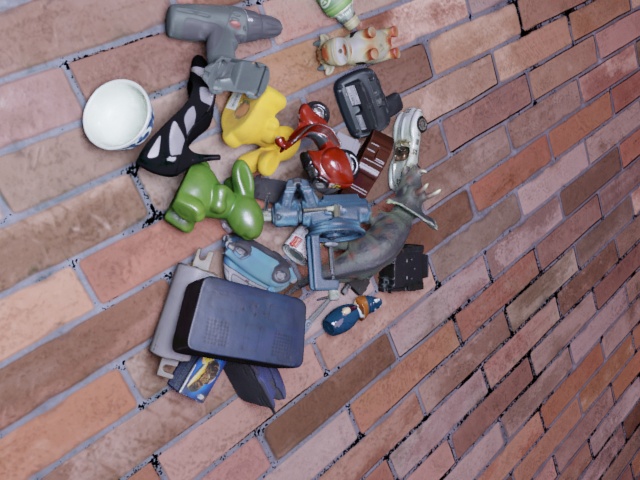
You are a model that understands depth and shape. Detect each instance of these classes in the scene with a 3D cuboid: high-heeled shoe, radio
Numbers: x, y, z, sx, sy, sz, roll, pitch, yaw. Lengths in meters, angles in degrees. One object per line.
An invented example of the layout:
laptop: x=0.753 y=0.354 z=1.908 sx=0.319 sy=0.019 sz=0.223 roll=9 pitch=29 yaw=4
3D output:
high-heeled shoe: x=-0.255 y=-0.223 z=0.945 sx=0.145 sy=0.086 sz=0.249 roll=-4 pitch=68 yaw=-23
radio: x=-0.135 y=0.151 z=0.960 sx=0.229 sy=0.073 sz=0.131 roll=19 pitch=68 yaw=-34

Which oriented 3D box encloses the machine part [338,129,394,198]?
machine part: x=0.094 y=-0.152 z=1.146 sx=0.056 sy=0.179 sz=0.179 roll=29 pitch=76 yaw=-6

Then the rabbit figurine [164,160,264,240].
rabbit figurine: x=-0.181 y=-0.066 z=0.998 sx=0.170 sy=0.121 sz=0.159 roll=27 pitch=56 yaw=-17

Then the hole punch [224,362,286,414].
hole punch: x=-0.117 y=0.263 z=1.073 sx=0.092 sy=0.116 sz=0.142 roll=-34 pitch=112 yaw=-37

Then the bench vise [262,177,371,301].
bench vise: x=-0.005 y=-0.001 z=1.046 sx=0.224 sy=0.129 sz=0.240 roll=-1 pitch=78 yaw=-20

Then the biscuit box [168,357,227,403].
biscuit box: x=-0.206 y=0.204 z=1.033 sx=0.059 sy=0.063 sz=0.202 roll=39 pitch=73 yaw=-32

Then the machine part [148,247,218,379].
machine part: x=-0.251 y=0.131 z=0.987 sx=0.079 sy=0.079 sz=0.243 roll=22 pitch=83 yaw=-34

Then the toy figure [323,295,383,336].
toy figure: x=0.077 y=0.164 z=1.227 sx=0.154 sy=0.064 sz=0.058 roll=-26 pitch=84 yaw=-31

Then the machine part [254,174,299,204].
machine part: x=-0.082 y=-0.094 z=1.111 sx=0.139 sy=0.039 sz=0.084 roll=17 pitch=90 yaw=-36

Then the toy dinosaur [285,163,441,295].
toy dinosaur: x=0.114 y=0.008 z=1.162 sx=0.405 sy=0.192 sz=0.131 roll=-47 pitch=116 yaw=-24

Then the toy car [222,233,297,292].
toy car: x=-0.132 y=0.060 z=1.052 sx=0.161 sy=0.109 sz=0.103 roll=30 pitch=96 yaw=-24

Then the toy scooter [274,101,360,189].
toy scooter: x=-0.012 y=-0.168 z=1.017 sx=0.135 sy=0.075 sz=0.183 roll=-29 pitch=92 yaw=-35

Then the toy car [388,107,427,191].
toy car: x=0.206 y=-0.215 z=1.278 sx=0.056 sy=0.074 sz=0.201 roll=6 pitch=91 yaw=-36

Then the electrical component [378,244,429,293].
electrical component: x=0.207 y=0.067 z=1.313 sx=0.134 sy=0.058 sz=0.114 roll=-6 pitch=99 yaw=-34

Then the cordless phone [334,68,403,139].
cordless phone: x=0.127 y=-0.326 z=1.225 sx=0.184 sy=0.089 sz=0.146 roll=-38 pitch=114 yaw=-39

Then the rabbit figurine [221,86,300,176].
rabbit figurine: x=-0.101 y=-0.202 z=1.046 sx=0.173 sy=0.122 sz=0.162 roll=27 pitch=76 yaw=-53

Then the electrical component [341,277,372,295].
electrical component: x=0.087 y=0.098 z=1.252 sx=0.063 sy=0.021 sz=0.094 roll=48 pitch=67 yaw=-28

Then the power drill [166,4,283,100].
power drill: x=-0.150 y=-0.350 z=0.964 sx=0.232 sy=0.086 sz=0.207 roll=-1 pitch=58 yaw=-27

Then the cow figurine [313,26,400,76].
cow figurine: x=0.073 y=-0.411 z=1.155 sx=0.195 sy=0.127 sz=0.085 roll=-27 pitch=110 yaw=-45
